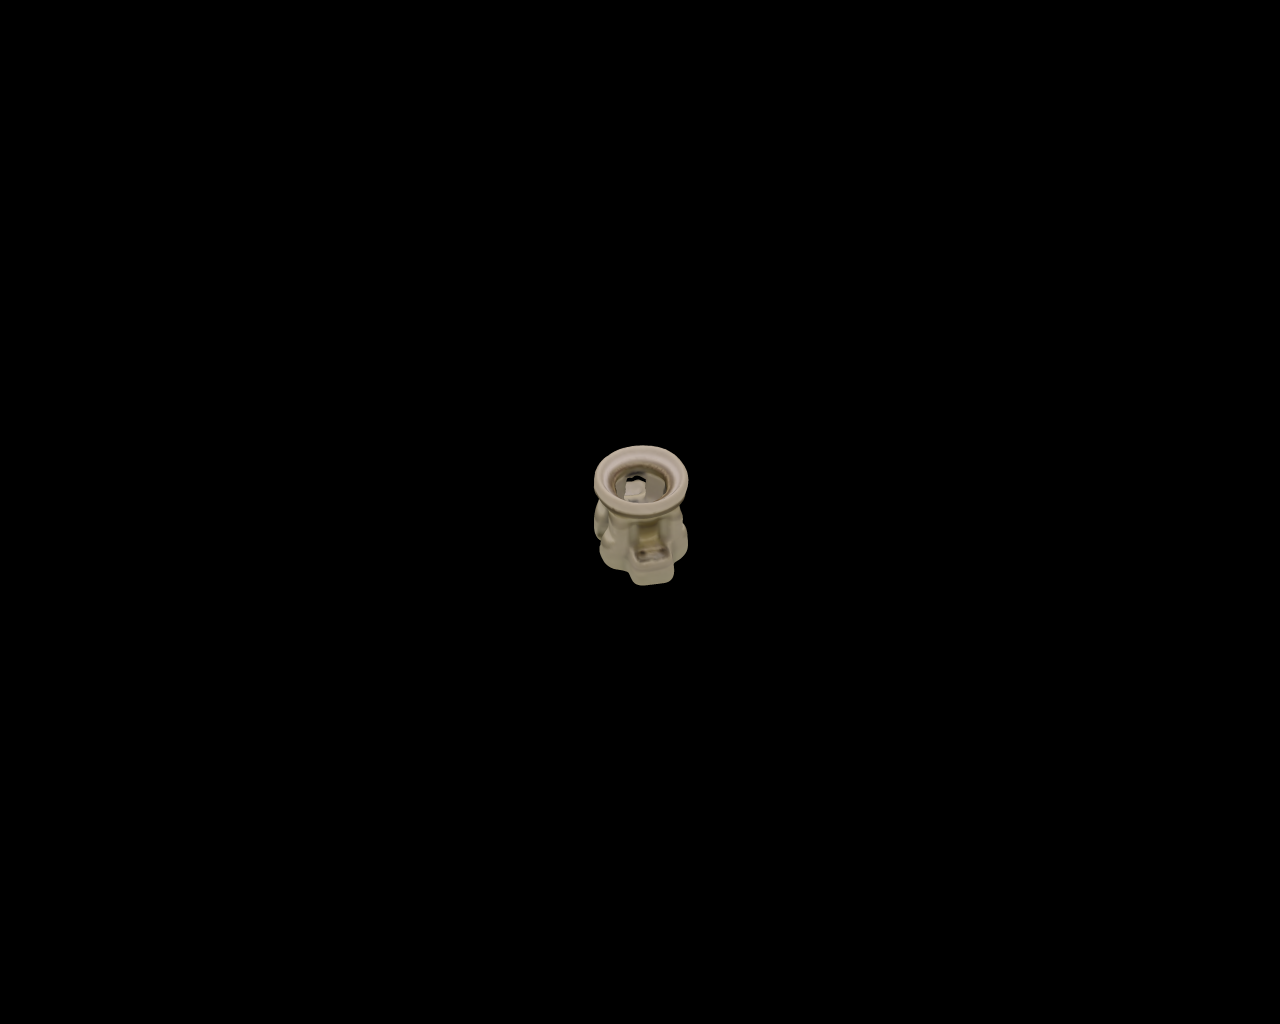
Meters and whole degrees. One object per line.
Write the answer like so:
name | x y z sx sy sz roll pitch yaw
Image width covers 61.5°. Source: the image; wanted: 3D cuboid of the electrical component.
electrical component | 0.001 -0.003 0.650 0.058 0.056 0.078 -8 44 -8
